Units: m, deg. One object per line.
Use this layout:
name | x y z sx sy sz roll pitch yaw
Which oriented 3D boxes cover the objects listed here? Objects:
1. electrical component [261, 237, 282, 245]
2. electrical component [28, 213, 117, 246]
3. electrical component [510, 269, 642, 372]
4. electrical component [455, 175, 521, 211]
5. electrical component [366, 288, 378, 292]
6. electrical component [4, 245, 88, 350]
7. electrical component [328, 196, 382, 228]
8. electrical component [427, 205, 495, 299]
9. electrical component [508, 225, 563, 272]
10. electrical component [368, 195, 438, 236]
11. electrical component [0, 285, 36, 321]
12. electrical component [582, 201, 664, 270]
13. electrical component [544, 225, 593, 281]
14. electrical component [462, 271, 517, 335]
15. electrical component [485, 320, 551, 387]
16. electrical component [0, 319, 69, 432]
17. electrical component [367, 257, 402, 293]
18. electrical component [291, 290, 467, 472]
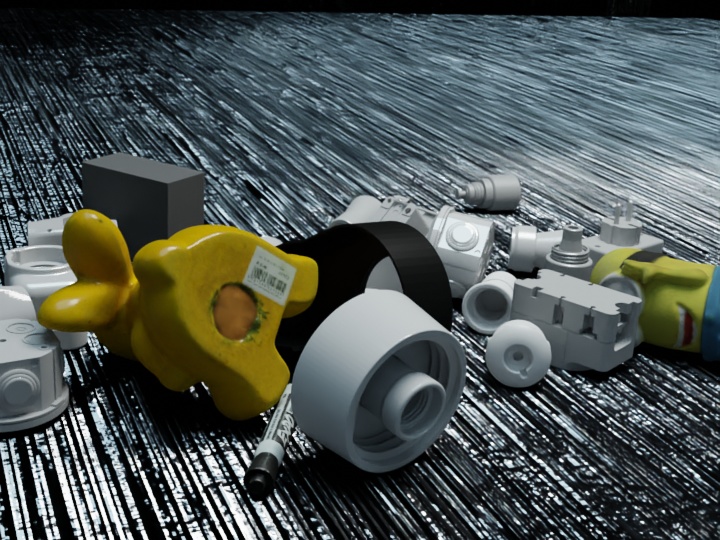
electrical component | -0.077 0.001 0.928 0.045 0.045 0.055 -3 22 -18
electrical component | -0.261 -0.028 0.976 0.077 0.043 0.079 -2 20 -16
electrical component | 0.167 0.042 0.842 0.089 0.055 0.050 20 25 37
electrical component | 0.145 -0.087 1.215 0.078 0.040 0.040 -3 21 -19
electrical component | 0.018 0.038 0.845 0.055 0.045 0.045 5 20 4
electrical component | -0.244 0.017 0.831 0.054 0.059 0.095 -5 22 -22
electrical component | -0.005 -0.044 1.070 0.044 0.044 0.065 12 26 22
electrical component | 0.086 -0.013 0.948 0.051 0.080 0.080 15 22 13
electrical component | 0.172 -0.019 1.027 0.055 0.045 0.045 5 20 6
electrical component | 0.039 -0.030 0.989 0.042 0.063 0.081 23 68 42
electrical component | -0.279 0.044 0.760 0.077 0.043 0.079 -13 -10 -38
electrical component | 0.246 -0.028 1.020 0.083 0.075 0.047 -14 26 -39
electrical component | 0.190 -0.009 0.978 0.048 0.062 0.048 3 20 -1
electrical component | 0.114 0.024 0.906 0.044 0.044 0.065 9 16 15
electrical component | 0.120 0.058 0.810 0.048 0.048 0.062 7 13 8
electrical component | -0.233 0.069 0.704 0.080 0.051 0.080 3 20 -1
electrical component | 0.000 0.000 0.916 0.099 0.064 0.099 3 20 -1
electrical component | 0.018 0.073 0.663 0.108 0.108 0.060 -13 32 -38
